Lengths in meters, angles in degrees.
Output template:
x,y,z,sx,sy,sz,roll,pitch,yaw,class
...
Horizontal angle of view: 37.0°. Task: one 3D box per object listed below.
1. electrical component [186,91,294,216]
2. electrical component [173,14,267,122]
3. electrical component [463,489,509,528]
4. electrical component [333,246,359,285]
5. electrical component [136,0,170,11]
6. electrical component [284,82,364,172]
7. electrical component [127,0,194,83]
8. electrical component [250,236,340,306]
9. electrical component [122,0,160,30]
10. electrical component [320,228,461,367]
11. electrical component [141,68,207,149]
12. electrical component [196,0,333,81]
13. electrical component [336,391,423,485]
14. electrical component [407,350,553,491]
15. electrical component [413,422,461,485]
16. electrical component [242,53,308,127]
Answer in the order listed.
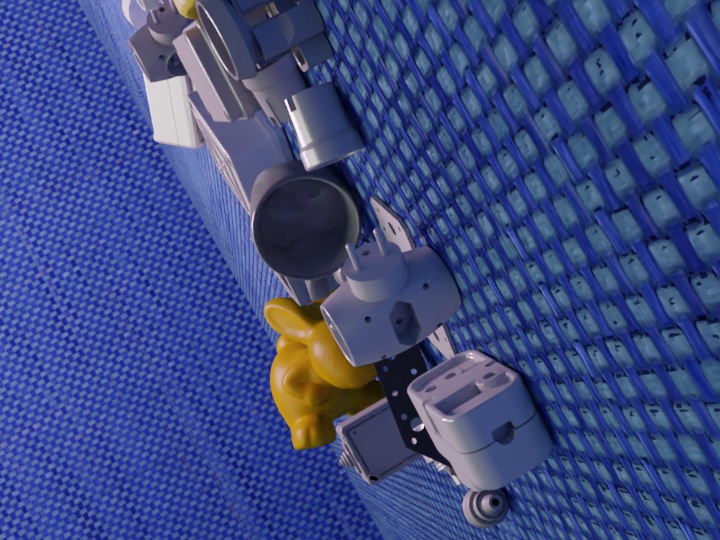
x,y,z,sx,sy,sz,roll,pitch,yaw,class
-0.104,-0.110,1.003,0.108,0.056,0.108,54,169,37,electrical component
-0.096,-0.155,0.809,0.078,0.057,0.113,63,171,-14,electrical component
0.103,0.188,0.860,0.035,0.035,0.061,59,168,12,electrical component
0.000,0.000,0.840,0.035,0.035,0.061,63,169,-15,electrical component
-0.169,-0.254,0.906,0.078,0.057,0.058,62,171,-8,electrical component
-0.024,-0.090,0.677,0.040,0.040,0.046,173,74,-80,electrical component
-0.169,-0.214,0.967,0.044,0.077,0.079,57,171,22,electrical component
-0.060,-0.010,1.057,0.096,0.061,0.062,64,170,-23,electrical component
-0.206,-0.242,1.167,0.073,0.052,0.138,46,163,57,electrical component
0.014,0.009,0.655,0.043,0.077,0.079,50,166,51,electrical component
-0.164,-0.162,1.052,0.061,0.061,0.096,12,126,26,electrical component
-0.060,-0.148,0.637,0.078,0.057,0.058,62,171,-8,electrical component
0.021,0.160,1.025,0.061,0.096,0.061,61,171,2,electrical component
0.074,0.093,0.658,0.059,0.054,0.095,63,171,-13,electrical component
0.073,0.158,0.935,0.061,0.035,0.035,57,171,7,electrical component
-0.056,-0.127,0.742,0.046,0.040,0.040,60,173,-35,electrical component
